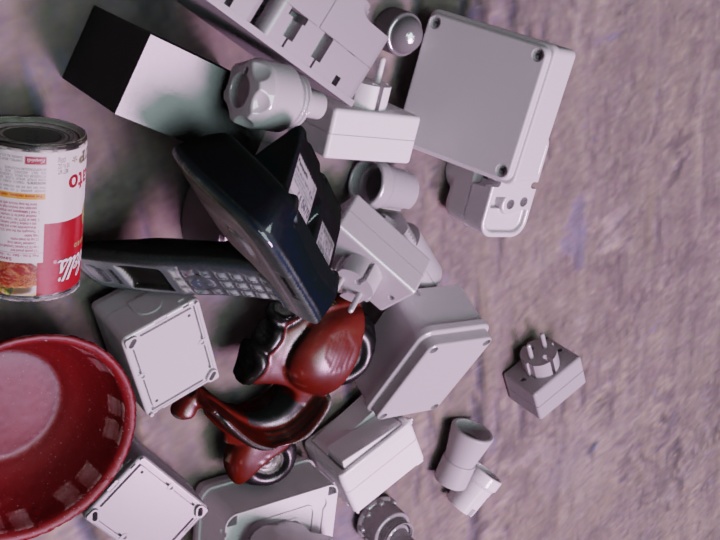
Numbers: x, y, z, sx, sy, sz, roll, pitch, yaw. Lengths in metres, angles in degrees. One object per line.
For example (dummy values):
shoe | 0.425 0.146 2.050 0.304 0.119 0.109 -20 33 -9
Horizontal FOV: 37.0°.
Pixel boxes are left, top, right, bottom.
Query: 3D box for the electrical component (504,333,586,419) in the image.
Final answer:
electrical component | 0.182 0.095 1.077 0.066 0.047 0.076 -36 131 -19

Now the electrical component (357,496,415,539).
electrical component | 0.031 0.250 1.028 0.048 0.062 0.048 -18 123 -31

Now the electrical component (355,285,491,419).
electrical component | 0.050 0.071 0.922 0.078 0.057 0.113 -5 142 -37

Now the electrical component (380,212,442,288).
electrical component | 0.034 -0.017 0.901 0.043 0.043 0.081 -44 133 -11

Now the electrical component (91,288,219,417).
electrical component | -0.149 0.054 0.786 0.062 0.061 0.096 -30 136 -24

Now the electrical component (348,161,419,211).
electrical component | 0.020 -0.067 0.867 0.046 0.040 0.040 8 108 -46

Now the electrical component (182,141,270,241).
electrical component | -0.070 -0.035 0.797 0.108 0.060 0.108 -18 123 -30

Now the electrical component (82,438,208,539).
electrical component | -0.177 0.169 0.825 0.061 0.061 0.096 -47 125 -8

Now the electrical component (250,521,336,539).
electrical component | -0.051 0.246 0.881 0.095 0.059 0.053 23 97 -43

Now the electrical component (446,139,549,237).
electrical component | 0.113 -0.082 0.919 0.054 0.059 0.095 -1 113 -38

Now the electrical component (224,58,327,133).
electrical component | -0.050 -0.107 0.670 0.062 0.043 0.043 4 110 -40

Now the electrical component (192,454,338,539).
electrical component | -0.083 0.212 0.921 0.113 0.057 0.078 -10 118 -35

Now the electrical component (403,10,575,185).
electrical component | 0.097 -0.135 0.838 0.056 0.109 0.108 -12 122 -58

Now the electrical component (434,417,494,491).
electrical component | 0.100 0.185 1.065 0.044 0.044 0.065 5 115 -40

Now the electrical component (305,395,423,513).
electrical component | 0.008 0.155 0.959 0.096 0.062 0.061 -35 131 -19

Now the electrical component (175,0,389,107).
electrical component | -0.078 -0.186 0.678 0.186 0.105 0.060 30 93 -44

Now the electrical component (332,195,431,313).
electrical component | 0.000 0.000 0.840 0.083 0.047 0.075 41 52 -15

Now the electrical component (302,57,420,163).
electrical component | 0.002 -0.125 0.815 0.083 0.047 0.075 -1 113 -38

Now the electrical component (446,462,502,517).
electrical component | 0.115 0.223 1.098 0.040 0.040 0.046 33 95 -44
